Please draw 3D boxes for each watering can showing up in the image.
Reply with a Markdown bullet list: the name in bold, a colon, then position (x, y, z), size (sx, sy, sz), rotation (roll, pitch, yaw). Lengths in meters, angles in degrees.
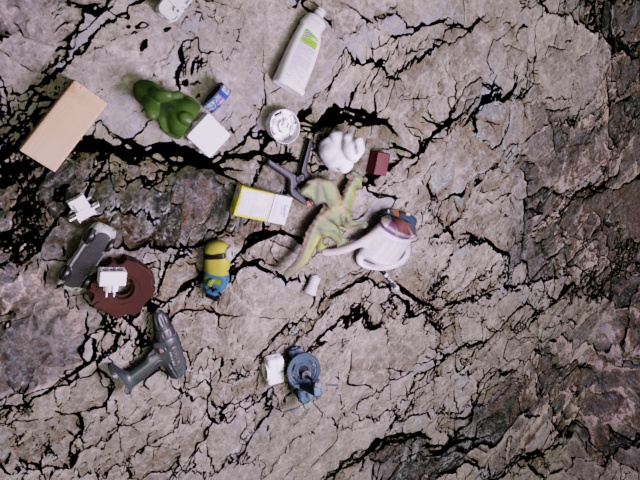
- **watering can**: position (0.190, 0.012, 1.757), size (0.346, 0.106, 0.220), rotation (12, 124, -32)

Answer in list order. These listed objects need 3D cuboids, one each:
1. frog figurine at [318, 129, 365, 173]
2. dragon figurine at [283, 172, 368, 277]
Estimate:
- **frog figurine**: position (0.071, -0.271, 1.593), size (0.123, 0.161, 0.135), rotation (-17, 113, -21)
- **dragon figurine**: position (0.005, -0.083, 1.641), size (0.415, 0.122, 0.239), rotation (-36, 112, -26)
